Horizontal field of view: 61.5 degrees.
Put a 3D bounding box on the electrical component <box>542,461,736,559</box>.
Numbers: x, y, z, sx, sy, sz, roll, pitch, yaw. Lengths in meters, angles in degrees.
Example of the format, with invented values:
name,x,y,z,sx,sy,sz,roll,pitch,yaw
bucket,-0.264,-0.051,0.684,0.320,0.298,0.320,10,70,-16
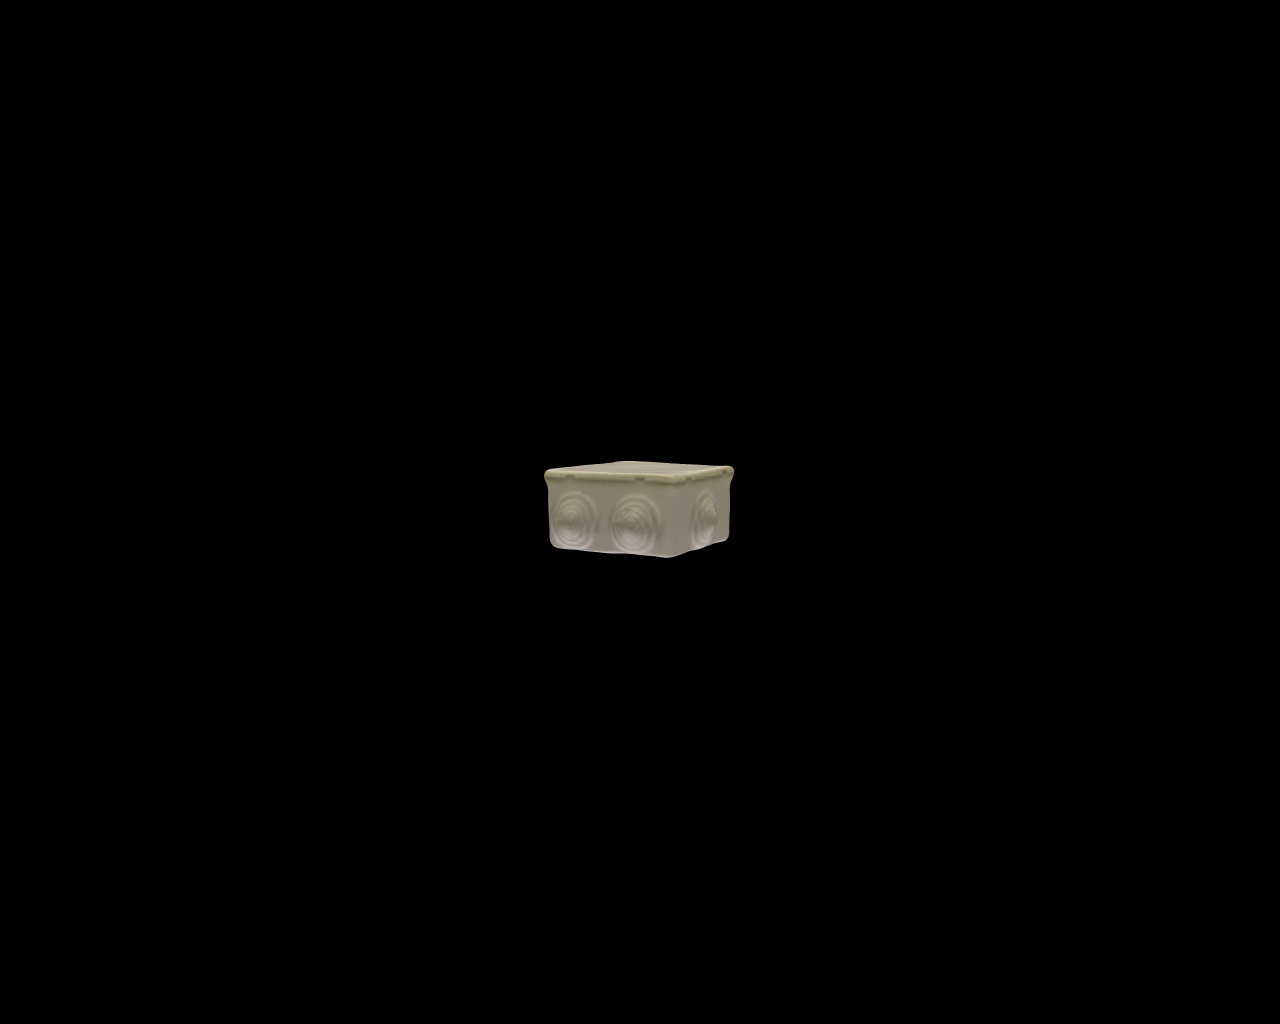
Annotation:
name,x,y,z,sx,sy,sz,roll,pitch,yaw
electrical component,0.001,-0.003,0.650,0.100,0.048,0.100,4,8,29
